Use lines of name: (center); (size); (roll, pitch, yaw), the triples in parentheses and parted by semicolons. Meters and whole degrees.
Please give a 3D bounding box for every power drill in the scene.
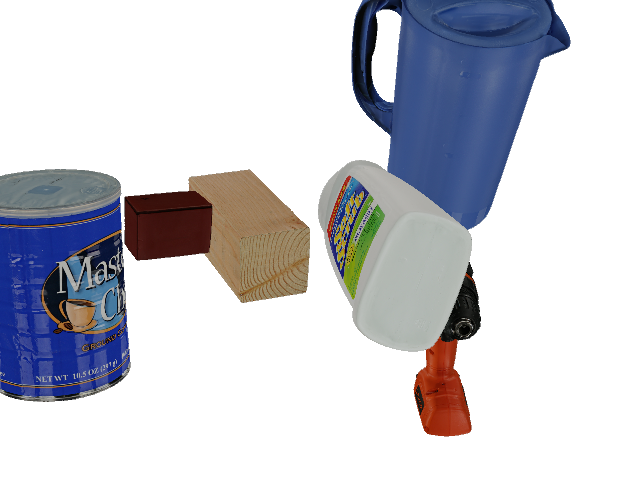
power drill: (0.136, 0.111, 1.138); (0.057, 0.188, 0.184); (1, 24, -1)

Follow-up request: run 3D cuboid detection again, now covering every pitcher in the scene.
pitcher: (0.117, -0.127, 0.995); (0.144, 0.243, 0.149); (-18, 50, -23)

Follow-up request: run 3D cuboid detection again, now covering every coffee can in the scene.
coffee can: (-0.191, 0.029, 0.761); (0.103, 0.140, 0.103); (0, 18, 0)

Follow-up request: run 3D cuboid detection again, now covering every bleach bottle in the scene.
bleach bottle: (0.040, -0.003, 0.842); (0.068, 0.102, 0.251); (18, 10, -16)

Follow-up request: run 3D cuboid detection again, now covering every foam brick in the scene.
foam brick: (-0.153, -0.016, 1.069); (0.078, 0.051, 0.053); (-6, 22, -23)

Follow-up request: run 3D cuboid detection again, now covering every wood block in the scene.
wood block: (-0.095, -0.010, 1.361); (0.090, 0.090, 0.206); (-8, 27, -23)
